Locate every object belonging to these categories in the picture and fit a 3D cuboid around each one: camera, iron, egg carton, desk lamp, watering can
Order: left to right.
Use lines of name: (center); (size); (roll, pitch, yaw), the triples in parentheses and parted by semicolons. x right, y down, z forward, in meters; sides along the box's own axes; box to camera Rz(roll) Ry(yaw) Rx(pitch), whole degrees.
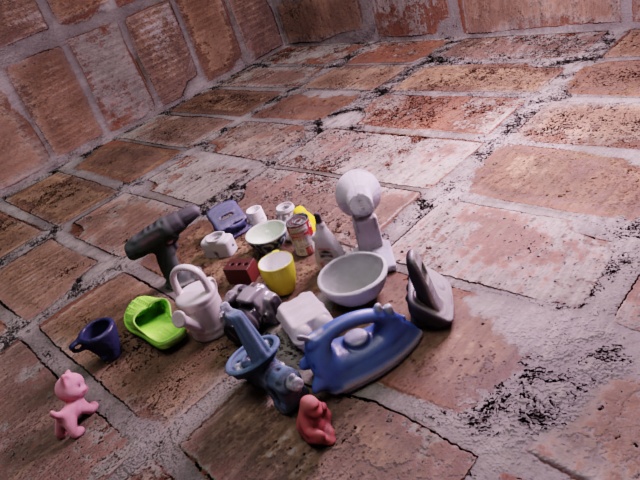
watering can: (-0.289, 0.143, 1.348); (0.101, 0.194, 0.172); (-18, 31, 2)
camera: (-0.177, 0.168, 1.339); (0.142, 0.101, 0.137); (6, 39, 35)
egg carton: (-0.031, 0.179, 1.273); (0.107, 0.069, 0.150); (-27, 32, -14)
iron: (0.077, 0.191, 1.125); (0.258, 0.142, 0.118); (-25, 31, -11)
desk lamp: (0.113, -0.051, 1.422); (0.118, 0.214, 0.203); (-16, 31, 5)

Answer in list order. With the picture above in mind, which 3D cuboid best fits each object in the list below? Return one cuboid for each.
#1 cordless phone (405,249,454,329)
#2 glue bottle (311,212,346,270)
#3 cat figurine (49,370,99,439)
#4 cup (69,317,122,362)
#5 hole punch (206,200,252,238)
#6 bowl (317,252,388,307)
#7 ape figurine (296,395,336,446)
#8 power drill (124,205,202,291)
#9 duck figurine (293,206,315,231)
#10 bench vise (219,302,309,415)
cordless phone: (0.218, 0.078, 1.187); (0.094, 0.185, 0.147); (-10, 32, 14)
glue bottle: (0.013, 0.005, 1.426); (0.078, 0.173, 0.037); (-4, 34, 23)
cat figurine: (-0.543, 0.345, 1.237); (0.067, 0.118, 0.128); (-10, 32, 14)
cup: (-0.538, 0.258, 1.396); (0.118, 0.095, 0.091); (-32, 33, -21)
hole punch: (-0.282, -0.062, 1.773); (0.109, 0.091, 0.100); (-30, 33, -19)
bowl: (0.082, 0.103, 1.329); (0.167, 0.075, 0.167); (-14, 31, 9)
ape figurine: (-0.011, 0.316, 1.022); (0.075, 0.092, 0.078); (3, 37, 32)
power drill: (-0.406, 0.027, 1.583); (0.229, 0.209, 0.075); (-22, 31, -5)
duck figurine: (-0.050, -0.059, 1.649); (0.077, 0.086, 0.104); (-9, 32, 16)
bench vise: (-0.108, 0.216, 1.108); (0.206, 0.220, 0.122); (3, 37, 32)
